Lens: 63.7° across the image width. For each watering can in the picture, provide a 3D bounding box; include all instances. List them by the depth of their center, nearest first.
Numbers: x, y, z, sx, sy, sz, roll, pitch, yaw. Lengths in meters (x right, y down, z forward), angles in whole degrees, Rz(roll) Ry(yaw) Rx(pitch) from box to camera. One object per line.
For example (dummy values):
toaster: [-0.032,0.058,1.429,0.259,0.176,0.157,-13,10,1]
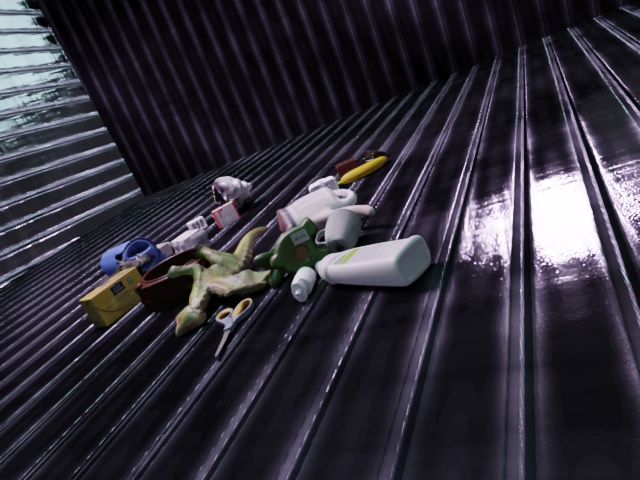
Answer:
watering can: [0.004,-0.068,1.357,0.225,0.103,0.350,-28,17,-8]

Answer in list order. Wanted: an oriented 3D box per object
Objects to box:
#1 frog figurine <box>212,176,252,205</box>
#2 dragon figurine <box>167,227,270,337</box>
frog figurine: [-0.341,-0.209,2.048,0.161,0.122,0.136,-32,4,-31]
dragon figurine: [-0.208,0.085,1.266,0.244,0.119,0.417,16,42,39]
